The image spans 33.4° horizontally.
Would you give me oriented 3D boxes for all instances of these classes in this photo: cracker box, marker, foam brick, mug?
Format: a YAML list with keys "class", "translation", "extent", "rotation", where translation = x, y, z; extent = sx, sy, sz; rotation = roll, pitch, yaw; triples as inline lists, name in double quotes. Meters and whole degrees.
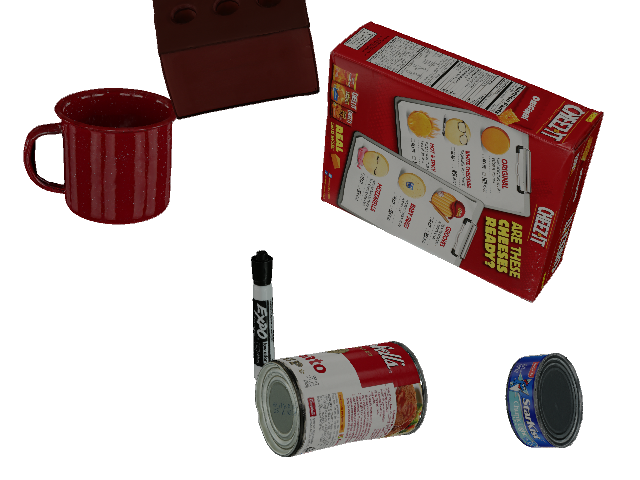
- class: "cracker box"
  translation: [0.108, -0.067, 0.882]
  extent: [0.214, 0.164, 0.072]
  rotation: [26, 48, 22]
- class: "marker"
  translation: [-0.050, 0.066, 0.932]
  extent: [0.020, 0.121, 0.020]
  rotation: [0, 22, 0]
- class: "foam brick"
  translation: [-0.044, -0.104, 0.551]
  extent: [0.078, 0.053, 0.051]
  rotation: [-11, -32, 1]
- class: "mug"
  translation: [-0.168, -0.063, 0.819]
  extent: [0.117, 0.081, 0.093]
  rotation: [-5, 28, -19]

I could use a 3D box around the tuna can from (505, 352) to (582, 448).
- class: "tuna can"
  translation: [0.205, 0.147, 0.977]
  extent: [0.034, 0.086, 0.085]
  rotation: [-10, -7, 40]

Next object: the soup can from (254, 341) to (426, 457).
- class: "soup can"
  translation: [0.013, 0.110, 0.745]
  extent: [0.102, 0.068, 0.069]
  rotation: [-5, 2, -30]
